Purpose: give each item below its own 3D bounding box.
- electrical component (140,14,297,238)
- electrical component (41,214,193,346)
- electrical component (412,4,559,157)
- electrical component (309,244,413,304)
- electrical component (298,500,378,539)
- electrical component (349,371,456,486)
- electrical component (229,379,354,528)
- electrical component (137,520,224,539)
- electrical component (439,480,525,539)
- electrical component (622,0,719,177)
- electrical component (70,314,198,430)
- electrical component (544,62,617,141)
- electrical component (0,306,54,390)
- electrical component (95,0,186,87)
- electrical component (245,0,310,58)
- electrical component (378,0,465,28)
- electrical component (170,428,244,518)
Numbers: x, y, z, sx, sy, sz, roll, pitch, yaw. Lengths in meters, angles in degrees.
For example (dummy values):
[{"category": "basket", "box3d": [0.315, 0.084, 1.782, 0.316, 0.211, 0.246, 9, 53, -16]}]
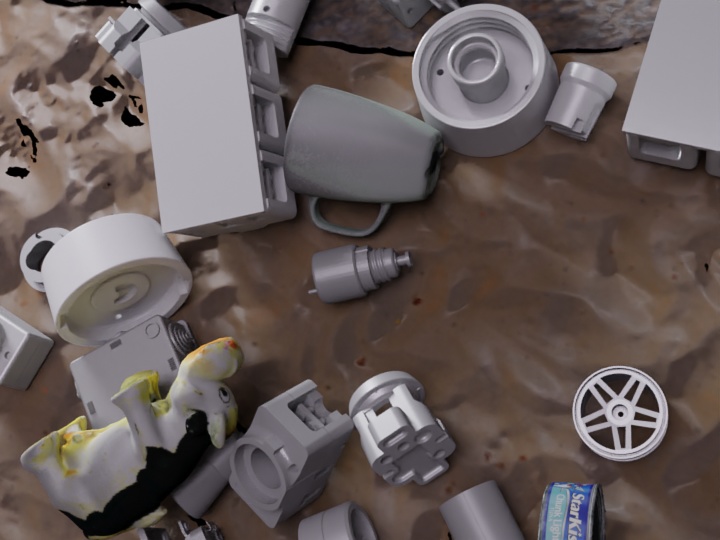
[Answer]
[{"category": "electrical component", "box3d": [-0.107, -0.107, 0.828, 0.089, 0.062, 0.150, -11, 83, 22]}, {"category": "electrical component", "box3d": [-0.190, 0.002, 0.823, 0.108, 0.108, 0.060, -34, 63, 6]}, {"category": "electrical component", "box3d": [0.091, -0.145, 0.799, 0.108, 0.060, 0.108, -4, 75, 16]}, {"category": "electrical component", "box3d": [0.000, 0.000, 0.800, 0.078, 0.040, 0.040, -13, 73, 13]}, {"category": "electrical component", "box3d": [-0.015, 0.237, 0.738, 0.074, 0.052, 0.138, -25, 70, 15]}, {"category": "electrical component", "box3d": [0.026, 0.108, 0.750, 0.058, 0.078, 0.057, -35, 48, 6]}, {"category": "electrical component", "box3d": [-0.052, 0.130, 0.750, 0.050, 0.056, 0.089, 42, 131, 21]}, {"category": "electrical component", "box3d": [-0.126, 0.219, 0.781, 0.064, 0.042, 0.081, -30, 71, 6]}, {"category": "electrical component", "box3d": [0.090, 0.188, 0.724, 0.043, 0.043, 0.081, -29, 70, 8]}, {"category": "electrical component", "box3d": [0.263, -0.161, 0.752, 0.105, 0.060, 0.186, 16, 81, 19]}, {"category": "electrical component", "box3d": [-0.164, 0.092, 0.821, 0.100, 0.048, 0.099, -29, 70, 8]}, {"category": "electrical component", "box3d": [0.160, -0.122, 0.785, 0.040, 0.040, 0.046, 25, 90, 21]}, {"category": "electrical component", "box3d": [-0.298, 0.056, 0.855, 0.066, 0.077, 0.047, 29, 86, 21]}, {"category": "electrical component", "box3d": [-0.174, -0.189, 0.891, 0.057, 0.058, 0.078, -47, 69, 4]}, {"category": "electrical component", "box3d": [-0.068, -0.207, 0.871, 0.043, 0.043, 0.081, 18, 82, 20]}, {"category": "electrical component", "box3d": [0.063, -0.226, 0.835, 0.083, 0.047, 0.075, -45, 69, 2]}, {"category": "electrical component", "box3d": [-0.109, 0.146, 0.796, 0.065, 0.044, 0.044, -41, 69, -2]}]
